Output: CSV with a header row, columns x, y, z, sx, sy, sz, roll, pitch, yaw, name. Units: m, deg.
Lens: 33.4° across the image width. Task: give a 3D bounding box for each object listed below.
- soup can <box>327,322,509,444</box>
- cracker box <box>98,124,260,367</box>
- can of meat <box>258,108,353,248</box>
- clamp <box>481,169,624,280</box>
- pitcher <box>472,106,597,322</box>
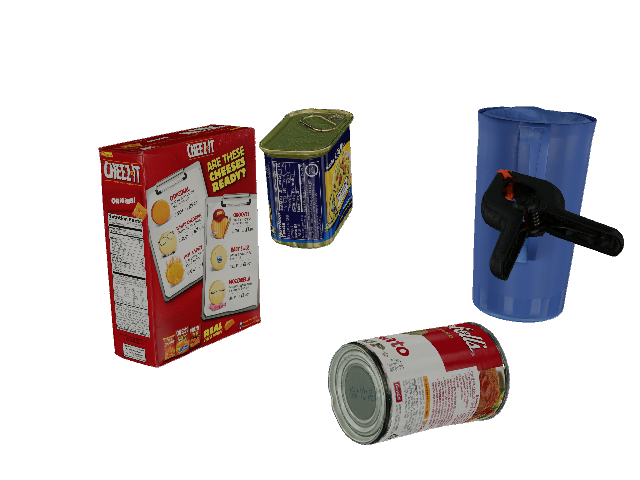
x,y,z,sx,sy,sz,roll,pitch,yaw,name
0.064,0.094,0.706,0.102,0.068,0.069,-6,3,-33,soup can
-0.138,0.000,1.077,0.072,0.214,0.163,9,18,35,cracker box
-0.008,-0.051,0.863,0.057,0.084,0.102,4,26,16,can of meat
0.208,-0.021,0.998,0.120,0.039,0.171,-3,32,1,clamp
0.238,-0.031,1.234,0.149,0.243,0.145,-6,17,-31,pitcher
